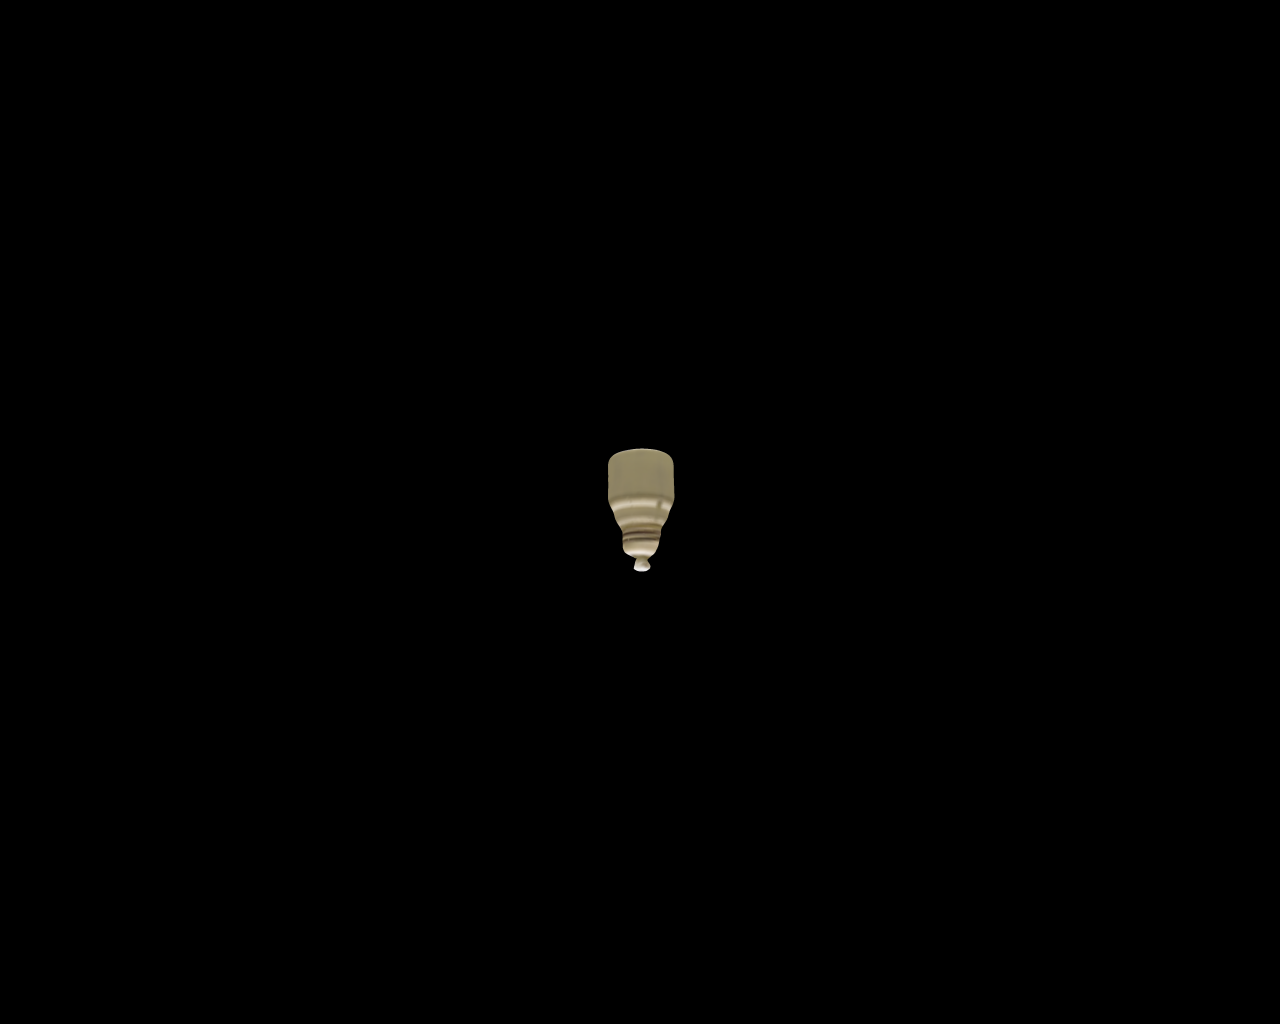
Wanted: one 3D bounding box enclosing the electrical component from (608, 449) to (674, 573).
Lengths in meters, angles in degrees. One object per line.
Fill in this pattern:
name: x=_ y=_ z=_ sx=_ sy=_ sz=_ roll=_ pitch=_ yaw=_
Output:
electrical component: x=0.001 y=-0.003 z=0.650 sx=0.040 sy=0.078 sz=0.040 roll=0 pitch=-14 yaw=0
